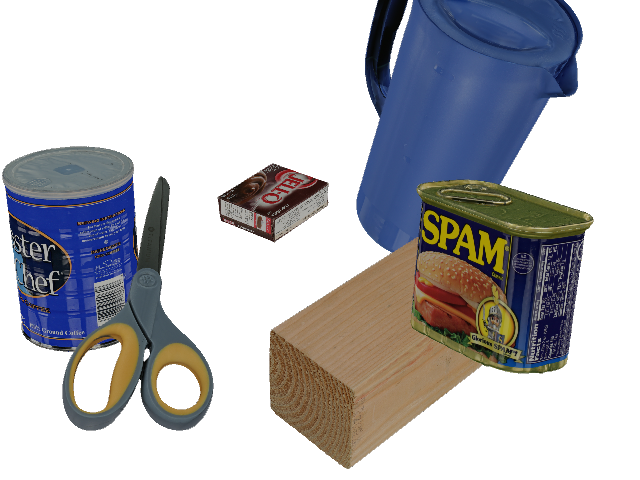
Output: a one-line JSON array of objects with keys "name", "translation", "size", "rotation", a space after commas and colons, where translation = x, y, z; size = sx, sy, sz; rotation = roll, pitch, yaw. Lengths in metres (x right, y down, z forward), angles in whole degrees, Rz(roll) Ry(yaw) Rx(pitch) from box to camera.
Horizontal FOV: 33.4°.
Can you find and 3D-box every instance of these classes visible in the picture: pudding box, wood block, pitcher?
[{"name": "pudding box", "translation": [-0.057, -0.048, 1.321], "size": [0.090, 0.039, 0.113], "rotation": [20, 40, 31]}, {"name": "wood block", "translation": [0.064, 0.078, 0.860], "size": [0.091, 0.090, 0.205], "rotation": [32, 47, 33]}, {"name": "pitcher", "translation": [0.103, -0.105, 0.892], "size": [0.145, 0.149, 0.243], "rotation": [11, -45, -9]}]

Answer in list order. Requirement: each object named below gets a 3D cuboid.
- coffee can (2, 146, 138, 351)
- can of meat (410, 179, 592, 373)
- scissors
[{"name": "coffee can", "translation": [-0.201, 0.005, 0.877], "size": [0.103, 0.140, 0.103], "rotation": [0, 24, 0]}, {"name": "can of meat", "translation": [0.096, 0.018, 0.593], "size": [0.057, 0.084, 0.102], "rotation": [-7, 20, -33]}, {"name": "scissors", "translation": [-0.094, 0.041, 0.673], "size": [0.096, 0.201, 0.016], "rotation": [21, -43, 1]}]
